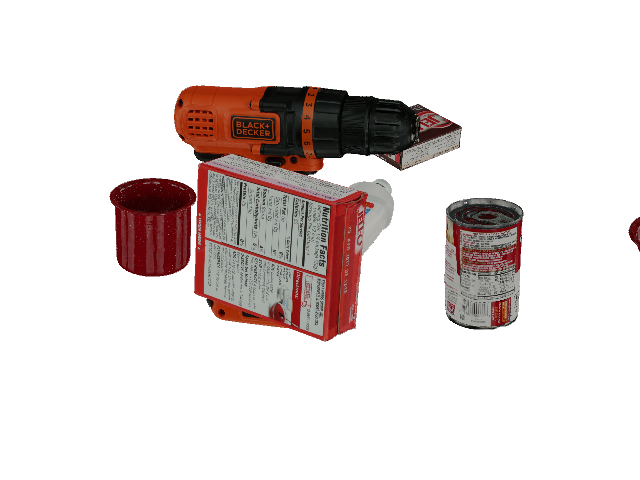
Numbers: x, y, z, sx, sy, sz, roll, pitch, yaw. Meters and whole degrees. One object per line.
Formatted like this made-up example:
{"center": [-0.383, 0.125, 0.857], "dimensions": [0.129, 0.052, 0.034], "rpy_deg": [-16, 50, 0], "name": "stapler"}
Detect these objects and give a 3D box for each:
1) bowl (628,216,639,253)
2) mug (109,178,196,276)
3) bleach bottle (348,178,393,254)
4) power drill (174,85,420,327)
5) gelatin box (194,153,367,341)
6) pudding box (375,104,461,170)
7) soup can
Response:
{"center": [0.405, 0.016, 1.117], "dimensions": [0.162, 0.055, 0.162], "rpy_deg": [-3, 23, 1], "name": "bowl"}
{"center": [-0.190, -0.018, 1.179], "dimensions": [0.093, 0.081, 0.117], "rpy_deg": [-14, 32, -31], "name": "mug"}
{"center": [0.014, -0.011, 1.323], "dimensions": [0.103, 0.068, 0.250], "rpy_deg": [15, 36, 25], "name": "bleach bottle"}
{"center": [-0.018, -0.026, 0.816], "dimensions": [0.184, 0.188, 0.057], "rpy_deg": [6, 21, 13], "name": "power drill"}
{"center": [-0.021, 0.002, 0.538], "dimensions": [0.089, 0.073, 0.030], "rpy_deg": [17, 25, 31], "name": "gelatin box"}
{"center": [0.124, -0.143, 1.468], "dimensions": [0.113, 0.039, 0.090], "rpy_deg": [-25, 40, -29], "name": "pudding box"}
{"center": [0.146, 0.021, 0.957], "dimensions": [0.068, 0.102, 0.068], "rpy_deg": [-2, 23, 1], "name": "soup can"}
